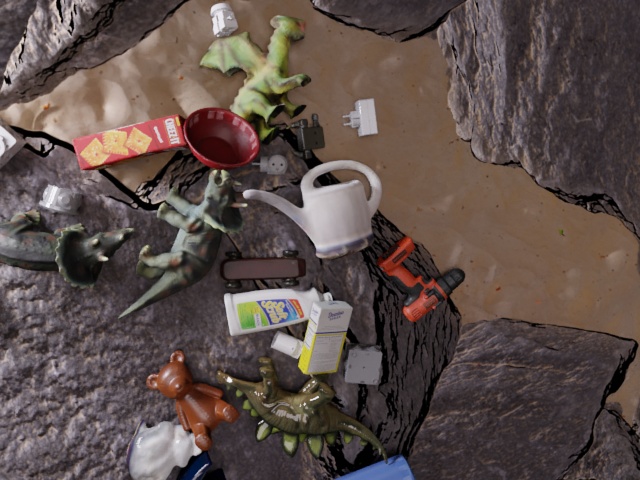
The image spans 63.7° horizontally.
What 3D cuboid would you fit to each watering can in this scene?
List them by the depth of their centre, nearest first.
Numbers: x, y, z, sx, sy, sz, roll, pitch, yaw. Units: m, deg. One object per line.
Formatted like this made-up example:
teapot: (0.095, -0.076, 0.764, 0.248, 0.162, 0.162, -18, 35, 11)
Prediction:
watering can: (0.004, -0.060, 1.189, 0.350, 0.104, 0.223, -16, 97, -25)

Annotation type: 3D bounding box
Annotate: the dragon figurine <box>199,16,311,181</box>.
dragon figurine: (-0.171, -0.349, 1.173, 0.410, 0.121, 0.244, -42, 82, 0)

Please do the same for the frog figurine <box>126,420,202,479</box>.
frog figurine: (-0.358, 0.494, 1.194, 0.159, 0.121, 0.139, 7, 76, 2)
